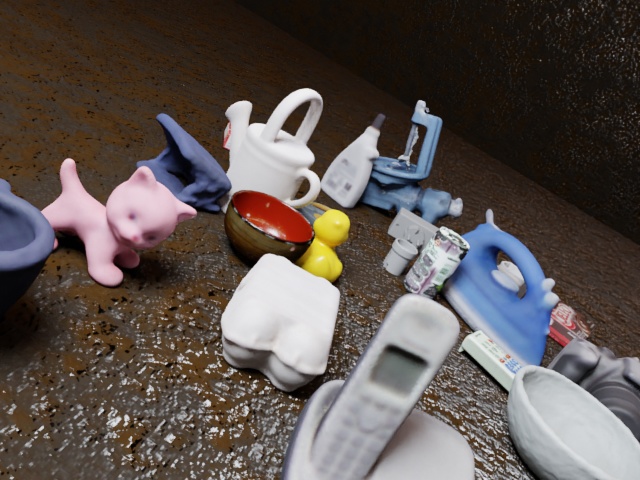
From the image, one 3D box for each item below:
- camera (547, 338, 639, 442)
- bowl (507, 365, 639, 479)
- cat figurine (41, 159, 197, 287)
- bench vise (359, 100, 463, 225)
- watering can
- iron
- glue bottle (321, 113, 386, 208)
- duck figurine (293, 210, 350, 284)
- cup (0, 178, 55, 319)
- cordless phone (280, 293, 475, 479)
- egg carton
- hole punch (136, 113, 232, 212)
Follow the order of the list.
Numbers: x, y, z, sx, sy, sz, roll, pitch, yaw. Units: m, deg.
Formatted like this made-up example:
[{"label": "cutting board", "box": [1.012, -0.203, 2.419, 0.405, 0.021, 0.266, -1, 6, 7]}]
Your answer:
[{"label": "camera", "box": [0.389, 0.207, 0.772, 0.143, 0.100, 0.137, 37, 24, 15]}, {"label": "bowl", "box": [0.267, 0.222, 0.626, 0.168, 0.074, 0.167, 26, 23, -12]}, {"label": "cat figurine", "box": [-0.187, -0.027, 0.529, 0.128, 0.117, 0.067, 29, 23, -5]}, {"label": "bench vise", "box": [0.183, -0.132, 1.064, 0.208, 0.219, 0.121, 27, 23, -9]}, {"label": "watering can", "box": [-0.065, -0.121, 0.773, 0.173, 0.194, 0.101, 31, 23, 2]}, {"label": "iron", "box": [0.285, 0.071, 0.874, 0.119, 0.141, 0.257, 13, 28, -35]}, {"label": "glue bottle", "box": [0.069, -0.145, 1.013, 0.078, 0.173, 0.037, 42, 25, 26]}, {"label": "duck figurine", "box": [0.007, 0.003, 0.746, 0.077, 0.086, 0.104, 26, 23, -10]}, {"label": "cup", "box": [-0.245, 0.015, 0.402, 0.092, 0.095, 0.117, 17, 26, -29]}, {"label": "cordless phone", "box": [0.067, 0.136, 0.417, 0.148, 0.185, 0.094, 25, 23, -13]}, {"label": "egg carton", "box": [-0.037, 0.076, 0.564, 0.107, 0.069, 0.150, 28, 23, -6]}, {"label": "hole punch", "box": [-0.168, -0.101, 0.740, 0.101, 0.091, 0.108, 6, 33, -45]}]
